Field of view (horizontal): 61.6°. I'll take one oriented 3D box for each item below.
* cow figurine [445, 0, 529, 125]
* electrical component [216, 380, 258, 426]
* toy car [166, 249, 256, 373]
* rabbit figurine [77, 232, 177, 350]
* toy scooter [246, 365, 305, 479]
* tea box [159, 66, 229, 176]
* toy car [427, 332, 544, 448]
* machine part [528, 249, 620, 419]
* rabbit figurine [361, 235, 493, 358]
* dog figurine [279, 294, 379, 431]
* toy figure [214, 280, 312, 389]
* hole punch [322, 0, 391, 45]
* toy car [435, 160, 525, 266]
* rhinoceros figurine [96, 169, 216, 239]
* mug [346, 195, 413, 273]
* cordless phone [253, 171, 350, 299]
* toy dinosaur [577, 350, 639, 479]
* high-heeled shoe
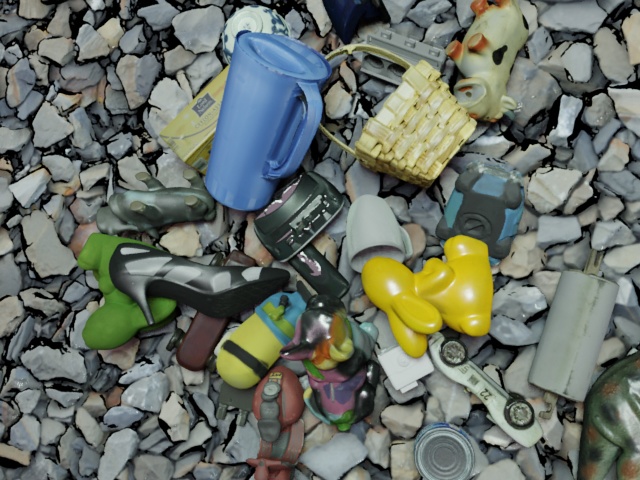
[{"bbox_3d":[0.252,-0.259,0.802,0.127,0.086,0.195,37,71,-27],"label":"cow figurine"},{"bbox_3d":[-0.128,0.240,0.843,0.063,0.021,0.094,14,86,12],"label":"electrical component"},{"bbox_3d":[-0.164,0.112,0.851,0.089,0.053,0.202,26,87,-3],"label":"toy car"},{"bbox_3d":[-0.306,0.094,0.850,0.159,0.121,0.170,13,69,-10],"label":"rabbit figurine"},{"bbox_3d":[-0.066,0.276,0.770,0.075,0.135,0.183,-2,81,11],"label":"toy scooter"},{"bbox_3d":[-0.163,-0.193,0.870,0.169,0.098,0.068,-44,78,1],"label":"tea box"},{"bbox_3d":[0.225,0.203,0.757,0.202,0.073,0.056,42,91,13],"label":"toy car"},{"bbox_3d":[0.350,0.131,0.743,0.079,0.079,0.243,18,86,12],"label":"machine part"},{"bbox_3d":[0.139,0.078,0.736,0.173,0.121,0.162,13,51,0],"label":"rabbit figurine"},{"bbox_3d":[0.014,0.171,0.728,0.109,0.219,0.191,0,82,14],"label":"dog figurine"},{"bbox_3d":[-0.078,0.142,0.804,0.180,0.089,0.082,-38,115,-8],"label":"toy figure"},{"bbox_3d":[0.045,-0.391,0.854,0.092,0.115,0.142,-24,79,15],"label":"hole punch"},{"bbox_3d":[0.236,-0.051,0.771,0.109,0.161,0.103,18,42,18],"label":"toy car"},{"bbox_3d":[-0.267,-0.052,0.869,0.190,0.112,0.073,-10,64,-3],"label":"rhinoceros figurine"},{"bbox_3d":[0.089,-0.013,0.807,0.109,0.080,0.107,7,55,-22],"label":"mug"},{"bbox_3d":[-0.001,-0.003,0.835,0.146,0.089,0.184,-44,89,2],"label":"cordless phone"},{"bbox_3d":[0.438,0.208,0.702,0.405,0.131,0.192,-38,65,8],"label":"toy dinosaur"},{"bbox_3d":[-0.180,0.043,0.806,0.249,0.086,0.145,-14,58,-24],"label":"high-heeled shoe"}]
